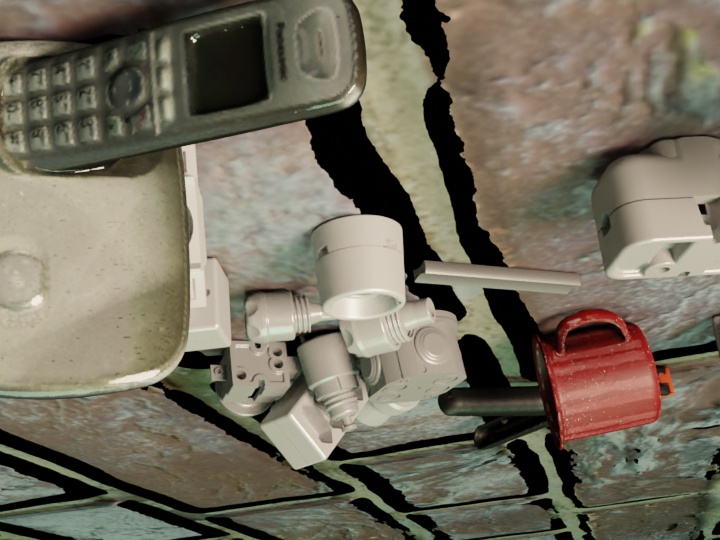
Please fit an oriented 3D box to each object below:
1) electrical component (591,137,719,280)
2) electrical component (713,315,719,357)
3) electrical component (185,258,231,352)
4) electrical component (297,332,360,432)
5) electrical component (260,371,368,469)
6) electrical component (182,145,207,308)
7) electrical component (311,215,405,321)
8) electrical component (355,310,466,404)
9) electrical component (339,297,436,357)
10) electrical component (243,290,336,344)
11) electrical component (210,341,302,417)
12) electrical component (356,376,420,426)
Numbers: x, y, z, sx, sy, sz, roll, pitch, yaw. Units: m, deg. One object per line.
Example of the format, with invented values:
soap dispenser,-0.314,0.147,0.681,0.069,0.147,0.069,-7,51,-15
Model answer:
electrical component,0.178,-0.033,0.584,0.095,0.059,0.053,-3,158,-7
electrical component,0.307,0.062,0.842,0.047,0.065,0.076,-12,157,15
electrical component,-0.118,0.017,0.652,0.066,0.047,0.076,-7,158,3
electrical component,-0.019,0.082,0.805,0.040,0.078,0.040,-17,166,-5
electrical component,-0.046,0.115,0.852,0.076,0.083,0.047,-26,106,41
electrical component,-0.100,-0.021,0.539,0.042,0.081,0.064,-4,180,-5
electrical component,0.000,0.000,0.639,0.055,0.047,0.055,-5,158,-2
electrical component,0.037,0.064,0.791,0.080,0.051,0.080,-11,159,-4
electrical component,0.020,0.034,0.734,0.062,0.043,0.043,-15,156,18
electrical component,-0.046,0.030,0.720,0.061,0.035,0.035,-5,158,-8
electrical component,-0.084,0.084,0.829,0.066,0.048,0.055,3,149,-21
electrical component,0.022,0.102,0.898,0.045,0.045,0.055,8,154,-30
